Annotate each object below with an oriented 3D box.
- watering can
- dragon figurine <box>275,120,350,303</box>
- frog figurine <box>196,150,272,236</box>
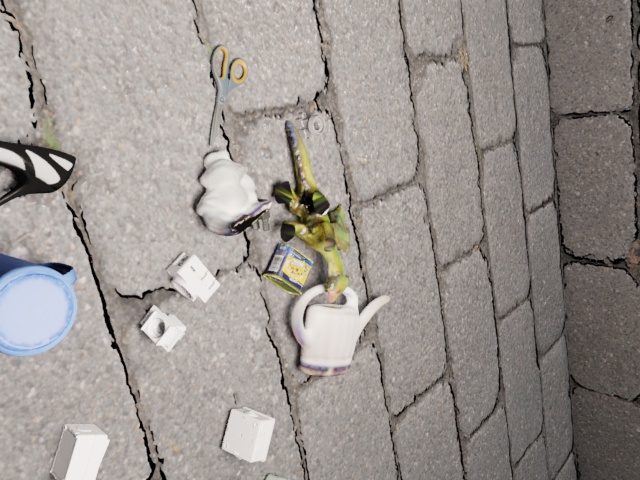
[{"bbox_3d":[0.056,0.223,1.273,0.346,0.104,0.225,11,86,-45],"label":"watering can"},{"bbox_3d":[0.004,-0.061,1.214,0.241,0.121,0.416,28,52,-65],"label":"dragon figurine"},{"bbox_3d":[-0.192,-0.092,1.031,0.139,0.120,0.160,-37,83,-27],"label":"frog figurine"}]
